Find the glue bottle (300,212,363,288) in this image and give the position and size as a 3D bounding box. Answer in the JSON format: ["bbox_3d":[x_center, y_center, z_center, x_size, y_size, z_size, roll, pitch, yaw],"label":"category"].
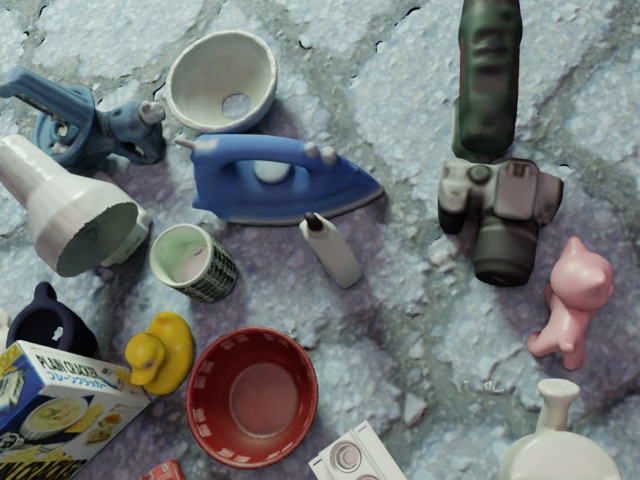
[{"bbox_3d":[0.006,0.002,0.670,0.037,0.173,0.078,-41,67,-4],"label":"glue bottle"}]

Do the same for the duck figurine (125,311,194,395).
[{"bbox_3d":[-0.207,0.137,0.714,0.077,0.086,0.104,5,72,14],"label":"duck figurine"}]

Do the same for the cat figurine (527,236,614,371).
[{"bbox_3d":[0.276,0.068,0.619,0.067,0.118,0.128,16,75,17],"label":"cat figurine"}]

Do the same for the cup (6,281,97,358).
[{"bbox_3d":[-0.337,0.119,0.743,0.091,0.095,0.117,-15,68,7],"label":"cup"}]

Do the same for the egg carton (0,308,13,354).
[{"bbox_3d":[-0.463,0.167,0.766,0.107,0.069,0.150,37,82,21],"label":"egg carton"}]

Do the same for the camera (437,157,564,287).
[{"bbox_3d":[0.205,-0.022,0.675,0.143,0.101,0.137,9,73,15],"label":"camera"}]

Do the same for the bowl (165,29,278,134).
[{"bbox_3d":[-0.133,-0.214,0.830,0.167,0.075,0.167,-4,70,11],"label":"bowl"}]

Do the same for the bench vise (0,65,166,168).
[{"bbox_3d":[-0.328,-0.182,0.781,0.207,0.220,0.121,-24,67,3],"label":"bench vise"}]

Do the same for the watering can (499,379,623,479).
[{"bbox_3d":[0.224,0.223,0.533,0.101,0.194,0.172,-22,67,4],"label":"watering can"}]

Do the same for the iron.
[{"bbox_3d":[-0.052,-0.095,0.734,0.257,0.142,0.118,1,71,13],"label":"iron"}]

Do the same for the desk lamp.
[{"bbox_3d":[-0.309,-0.037,0.729,0.202,0.214,0.118,39,82,22],"label":"desk lamp"}]

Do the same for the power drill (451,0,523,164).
[{"bbox_3d":[0.196,-0.192,0.680,0.075,0.209,0.229,1,71,13],"label":"power drill"}]
